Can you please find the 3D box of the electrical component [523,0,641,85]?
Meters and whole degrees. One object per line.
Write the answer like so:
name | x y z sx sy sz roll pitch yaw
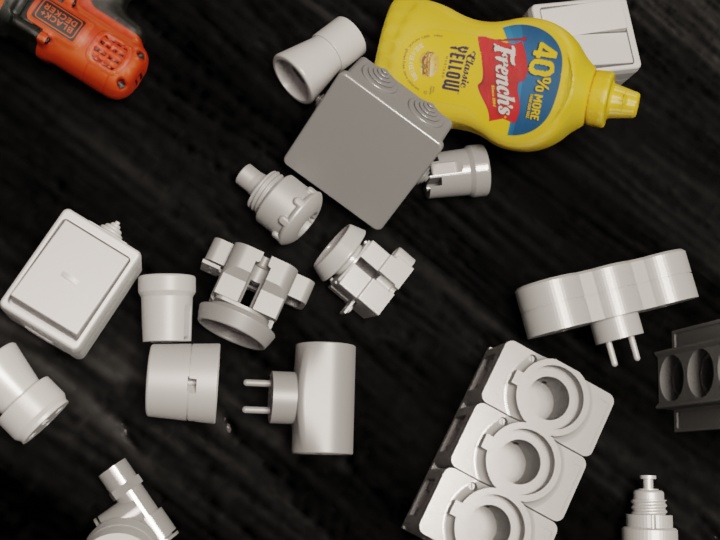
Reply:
electrical component | 0.163 -0.173 0.841 0.096 0.061 0.061 -8 81 -12

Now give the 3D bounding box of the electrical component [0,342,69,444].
electrical component | -0.231 0.083 0.723 0.055 0.045 0.045 45 75 0

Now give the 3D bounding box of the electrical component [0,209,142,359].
electrical component | -0.193 0.004 0.737 0.062 0.061 0.096 32 75 -3

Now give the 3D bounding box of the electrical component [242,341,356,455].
electrical component | -0.043 0.090 0.758 0.079 0.043 0.077 4 78 -10

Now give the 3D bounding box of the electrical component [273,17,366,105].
electrical component | -0.028 -0.161 0.813 0.065 0.044 0.044 -41 89 -20

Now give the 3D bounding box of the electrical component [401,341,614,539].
electrical component | 0.107 0.137 0.768 0.089 0.061 0.150 29 75 -4

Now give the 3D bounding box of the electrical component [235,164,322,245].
electrical component | -0.062 -0.052 0.783 0.062 0.048 0.048 38 74 7

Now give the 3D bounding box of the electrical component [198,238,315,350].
electrical component | -0.080 0.020 0.758 0.078 0.058 0.057 25 73 -5

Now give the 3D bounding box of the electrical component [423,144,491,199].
electrical component | 0.072 -0.073 0.815 0.046 0.040 0.040 -7 80 -7

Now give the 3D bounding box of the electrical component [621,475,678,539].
electrical component | 0.212 0.190 0.789 0.040 0.040 0.078 4 78 -10

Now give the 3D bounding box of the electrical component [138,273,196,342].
electrical component | -0.136 0.027 0.755 0.040 0.040 0.046 0 84 -11

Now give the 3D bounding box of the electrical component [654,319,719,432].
electrical component | 0.273 0.076 0.781 0.063 0.121 0.078 4 78 -13

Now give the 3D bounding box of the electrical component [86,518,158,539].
electrical component | -0.179 0.225 0.675 0.052 0.074 0.138 37 87 -7

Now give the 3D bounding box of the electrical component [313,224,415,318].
electrical component | 0.000 0.000 0.784 0.055 0.048 0.066 41 75 -9

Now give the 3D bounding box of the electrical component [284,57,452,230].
electrical component | 0.008 -0.093 0.779 0.100 0.099 0.048 36 35 -2

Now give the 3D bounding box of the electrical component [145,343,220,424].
electrical component | -0.122 0.077 0.741 0.047 0.055 0.055 4 78 -6

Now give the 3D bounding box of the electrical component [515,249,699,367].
electrical component | 0.191 0.035 0.809 0.138 0.052 0.073 -12 82 -13
